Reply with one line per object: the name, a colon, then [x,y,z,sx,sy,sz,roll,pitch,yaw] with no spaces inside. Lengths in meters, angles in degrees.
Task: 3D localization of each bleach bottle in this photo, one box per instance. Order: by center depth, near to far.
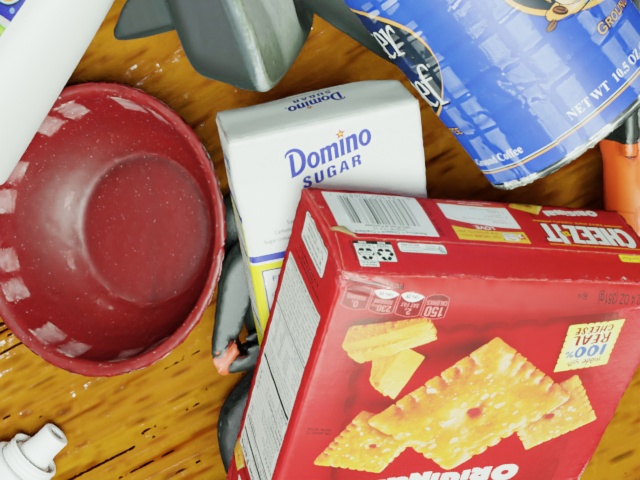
bleach bottle: [-0.142,-0.152,0.544,0.103,0.068,0.251,45,109,24]

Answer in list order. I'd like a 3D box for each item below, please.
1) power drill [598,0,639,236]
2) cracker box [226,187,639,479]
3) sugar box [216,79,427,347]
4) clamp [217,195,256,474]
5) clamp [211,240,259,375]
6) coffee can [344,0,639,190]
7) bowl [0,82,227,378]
power drill: [0.237,-0.083,0.560,0.187,0.057,0.184,-5,107,-2]
cracker box: [0.052,0.085,0.518,0.164,0.072,0.214,3,123,-19]
sugar box: [0.008,0.012,0.539,0.093,0.048,0.176,-12,118,-9]
clamp: [-0.015,0.083,0.636,0.164,0.036,0.210,23,98,1]
clamp: [-0.004,0.001,0.590,0.171,0.039,0.120,-37,95,1]
coffee can: [0.077,-0.109,0.489,0.103,0.103,0.140,-39,102,10]
bowl: [-0.113,-0.006,0.603,0.162,0.055,0.162,1,92,23]
